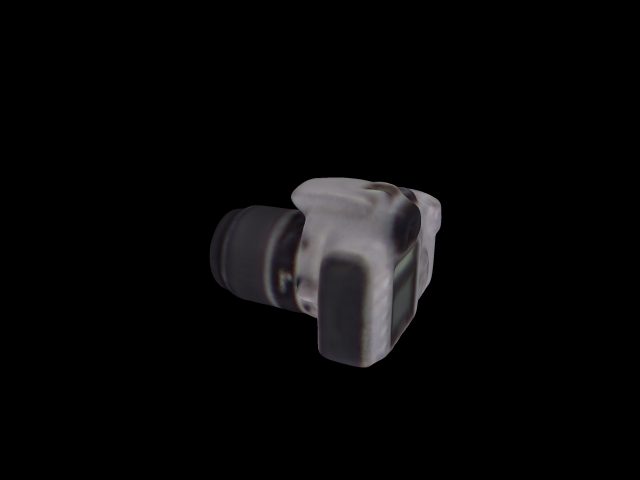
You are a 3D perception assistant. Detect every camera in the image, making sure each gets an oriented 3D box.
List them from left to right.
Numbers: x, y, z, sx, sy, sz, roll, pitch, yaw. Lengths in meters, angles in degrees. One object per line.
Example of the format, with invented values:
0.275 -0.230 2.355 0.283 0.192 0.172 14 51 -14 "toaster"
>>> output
0.004 0.001 0.400 0.136 0.101 0.143 9 24 23 "camera"
